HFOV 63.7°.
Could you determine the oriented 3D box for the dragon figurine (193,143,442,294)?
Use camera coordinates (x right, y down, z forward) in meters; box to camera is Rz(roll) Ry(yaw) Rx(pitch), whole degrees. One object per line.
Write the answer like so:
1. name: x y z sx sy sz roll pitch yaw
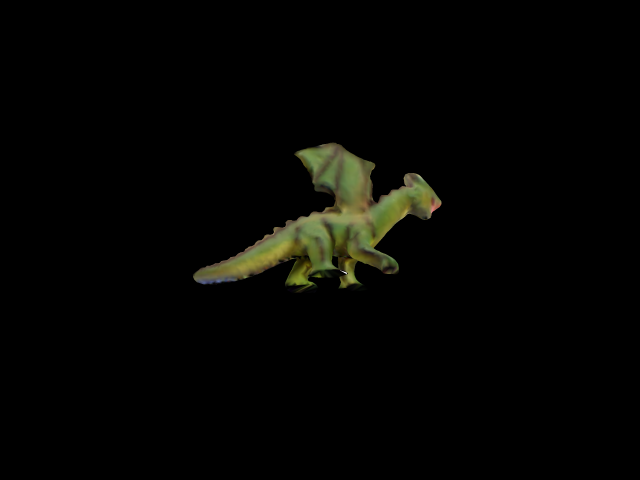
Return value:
1. dragon figurine: 0.003 -0.043 0.850 0.410 0.246 0.120 1 -19 -2
